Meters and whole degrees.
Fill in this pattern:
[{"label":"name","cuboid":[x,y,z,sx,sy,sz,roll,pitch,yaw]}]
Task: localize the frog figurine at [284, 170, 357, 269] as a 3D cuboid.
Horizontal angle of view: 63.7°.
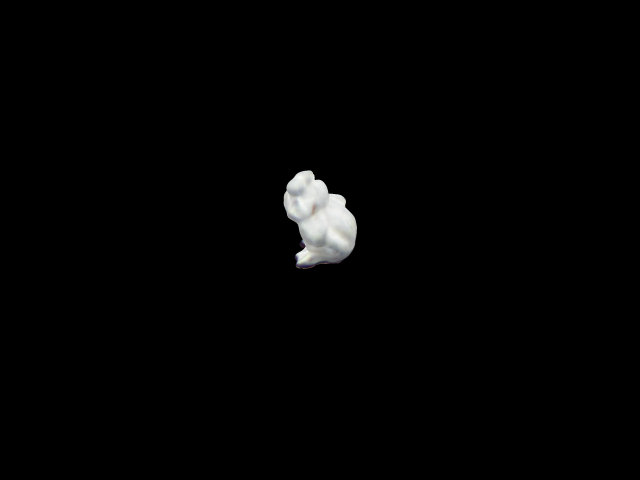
[{"label":"frog figurine","cuboid":[0.003,-0.043,0.850,0.123,0.156,0.140,14,33,22]}]
